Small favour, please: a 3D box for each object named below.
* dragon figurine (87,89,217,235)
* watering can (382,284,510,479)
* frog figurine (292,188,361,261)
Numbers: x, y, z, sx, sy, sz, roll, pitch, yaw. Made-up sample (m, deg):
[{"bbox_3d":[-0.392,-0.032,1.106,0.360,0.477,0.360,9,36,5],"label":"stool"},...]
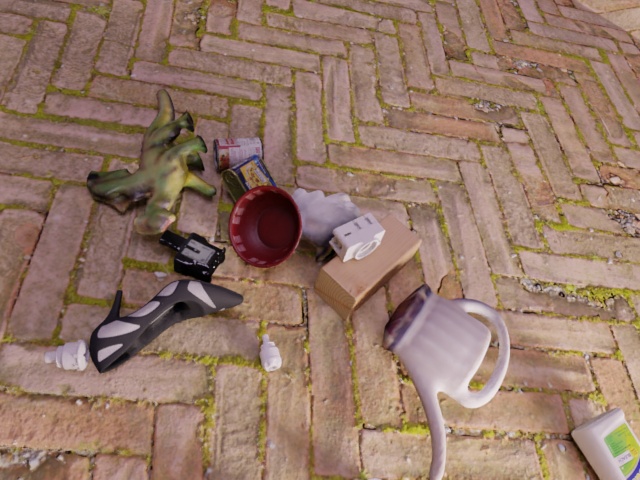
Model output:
[{"bbox_3d":[-0.363,-0.161,1.066,0.244,0.119,0.418,-23,54,-18],"label":"dragon figurine"},{"bbox_3d":[0.208,0.220,0.916,0.225,0.101,0.354,34,54,13],"label":"watering can"},{"bbox_3d":[0.003,-0.053,1.057,0.137,0.122,0.161,-35,76,2],"label":"frog figurine"}]
